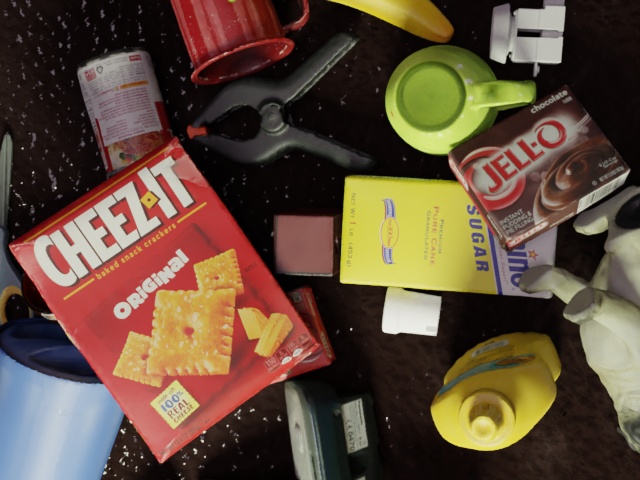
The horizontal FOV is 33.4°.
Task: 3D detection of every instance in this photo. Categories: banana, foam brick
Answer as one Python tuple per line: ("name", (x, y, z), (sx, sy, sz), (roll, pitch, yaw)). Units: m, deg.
("banana", (0.016, -0.204, 0.882), (0.197, 0.037, 0.069), (6, 65, -16))
("foam brick", (-0.006, 0.001, 0.913), (0.051, 0.078, 0.053), (1, 96, 11))

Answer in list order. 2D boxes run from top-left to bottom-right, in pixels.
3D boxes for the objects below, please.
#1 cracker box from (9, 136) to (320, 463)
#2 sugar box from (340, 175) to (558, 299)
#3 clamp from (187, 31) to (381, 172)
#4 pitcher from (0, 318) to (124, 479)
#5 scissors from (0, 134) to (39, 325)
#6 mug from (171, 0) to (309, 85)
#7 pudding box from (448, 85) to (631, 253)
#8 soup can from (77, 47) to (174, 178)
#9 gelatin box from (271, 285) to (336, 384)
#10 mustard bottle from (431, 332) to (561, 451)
("cracker box", (-0.126, 0.048, 0.879), (0.164, 0.072, 0.213), (-35, 93, -10))
("sugar box", (0.108, -0.004, 0.893), (0.176, 0.048, 0.093), (3, 96, 12))
("clamp", (-0.029, -0.099, 0.929), (0.172, 0.039, 0.120), (-18, 85, 19))
("pitcher", (-0.269, 0.199, 0.974), (0.149, 0.144, 0.243), (26, 105, 29))
("scissors", (-0.294, 0.009, 1.021), (0.096, 0.016, 0.202), (25, 101, 9))
("mug", (-0.067, -0.192, 0.908), (0.117, 0.093, 0.081), (-20, 85, 0))
("pudding box", (0.171, -0.056, 0.843), (0.113, 0.039, 0.090), (-29, 68, -4))
("soup can", (-0.170, -0.112, 0.949), (0.068, 0.068, 0.102), (-16, 91, 15))
("gelatin box", (-0.039, 0.088, 0.954), (0.089, 0.030, 0.073), (-19, 91, 16))
("mustard bottle", (0.136, 0.120, 0.828), (0.096, 0.191, 0.058), (-21, 90, 15))
